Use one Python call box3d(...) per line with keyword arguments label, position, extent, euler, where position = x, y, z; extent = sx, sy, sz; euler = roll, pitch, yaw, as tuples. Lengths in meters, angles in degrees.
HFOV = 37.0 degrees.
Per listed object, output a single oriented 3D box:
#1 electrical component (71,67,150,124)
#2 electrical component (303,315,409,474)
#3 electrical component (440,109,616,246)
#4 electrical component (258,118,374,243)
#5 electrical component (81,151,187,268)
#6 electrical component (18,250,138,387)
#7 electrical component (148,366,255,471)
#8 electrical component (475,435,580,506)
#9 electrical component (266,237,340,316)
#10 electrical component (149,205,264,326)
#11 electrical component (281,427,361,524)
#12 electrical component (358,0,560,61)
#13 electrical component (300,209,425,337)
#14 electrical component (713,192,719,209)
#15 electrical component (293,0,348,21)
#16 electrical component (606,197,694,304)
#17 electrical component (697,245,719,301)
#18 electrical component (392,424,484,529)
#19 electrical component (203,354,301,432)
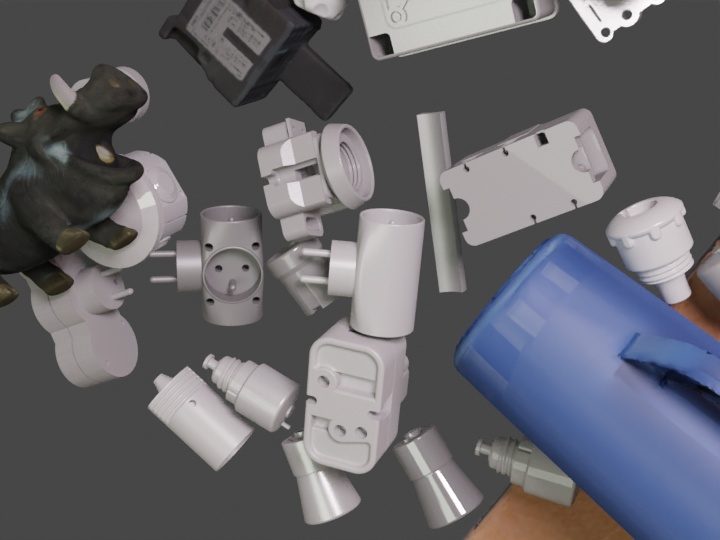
box3d(label="electrical component", position=(-0.177, -0.121, 0.759), extent=(0.040, 0.046, 0.040), euler=(7, 110, 20))
box3d(label="electrical component", position=(-0.001, 0.083, 0.744), extent=(0.054, 0.059, 0.095), euler=(12, 111, 18))
box3d(label="electrical component", position=(0.104, -0.058, 0.656), extent=(0.089, 0.056, 0.050), euler=(-21, 98, 27))
box3d(label="electrical component", position=(-0.027, -0.063, 0.707), extent=(0.057, 0.058, 0.078), euler=(-15, 83, 23))
box3d(label="electrical component", position=(-0.169, -0.045, 0.777), extent=(0.080, 0.051, 0.080), euler=(7, 109, 21))
box3d(label="electrical component", position=(-0.203, 0.017, 0.811), extent=(0.074, 0.052, 0.138), euler=(-18, 99, 26))
box3d(label="electrical component", position=(-0.123, 0.109, 0.813), extent=(0.081, 0.043, 0.043), euler=(42, 117, 5))
box3d(label="electrical component", position=(0.116, 0.130, 0.721), extent=(0.078, 0.040, 0.040), euler=(15, 112, 18))
box3d(label="electrical component", position=(-0.036, 0.003, 0.745), extent=(0.040, 0.040, 0.046), euler=(-30, 100, 28))
box3d(label="electrical component", position=(-0.109, -0.003, 0.759), extent=(0.079, 0.044, 0.077), euler=(-2, 109, -8))
box3d(label="electrical component", position=(-0.031, 0.147, 0.789), extent=(0.044, 0.044, 0.065), euler=(-19, 94, 27))
box3d(label="electrical component", position=(0.051, -0.189, 0.635), extent=(0.109, 0.056, 0.108), euler=(-9, 103, 25))
box3d(label="electrical component", position=(0.000, 0.000, 0.713), extent=(0.079, 0.043, 0.077), euler=(5, 107, -1))
box3d(label="electrical component", position=(0.248, -0.031, 0.612), extent=(0.081, 0.043, 0.043), euler=(37, 117, 7))
box3d(label="electrical component", position=(-0.017, -0.190, 0.676), extent=(0.035, 0.035, 0.061), euler=(27, 106, 13))
box3d(label="electrical component", position=(0.180, -0.010, 0.648), extent=(0.048, 0.048, 0.062), euler=(-20, 105, 27))
box3d(label="electrical component", position=(0.235, 0.013, 0.634), extent=(0.040, 0.040, 0.078), euler=(-41, 89, 28))
box3d(label="electrical component", position=(0.052, 0.141, 0.752), extent=(0.044, 0.044, 0.065), euler=(-31, 89, 28))
box3d(label="electrical component", position=(-0.080, 0.086, 0.789), extent=(0.078, 0.040, 0.040), euler=(30, 116, 12))
